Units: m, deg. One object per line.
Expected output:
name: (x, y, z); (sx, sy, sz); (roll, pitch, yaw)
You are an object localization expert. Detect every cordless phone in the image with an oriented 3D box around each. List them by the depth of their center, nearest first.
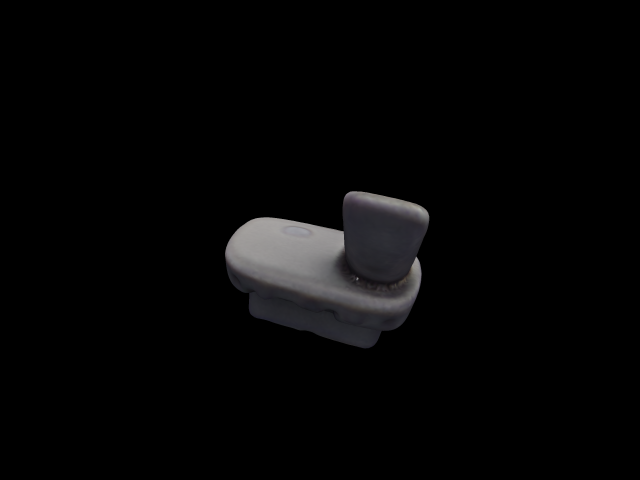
cordless phone: (0.004, 0.001, 0.400); (0.147, 0.185, 0.094); (11, 66, 5)
